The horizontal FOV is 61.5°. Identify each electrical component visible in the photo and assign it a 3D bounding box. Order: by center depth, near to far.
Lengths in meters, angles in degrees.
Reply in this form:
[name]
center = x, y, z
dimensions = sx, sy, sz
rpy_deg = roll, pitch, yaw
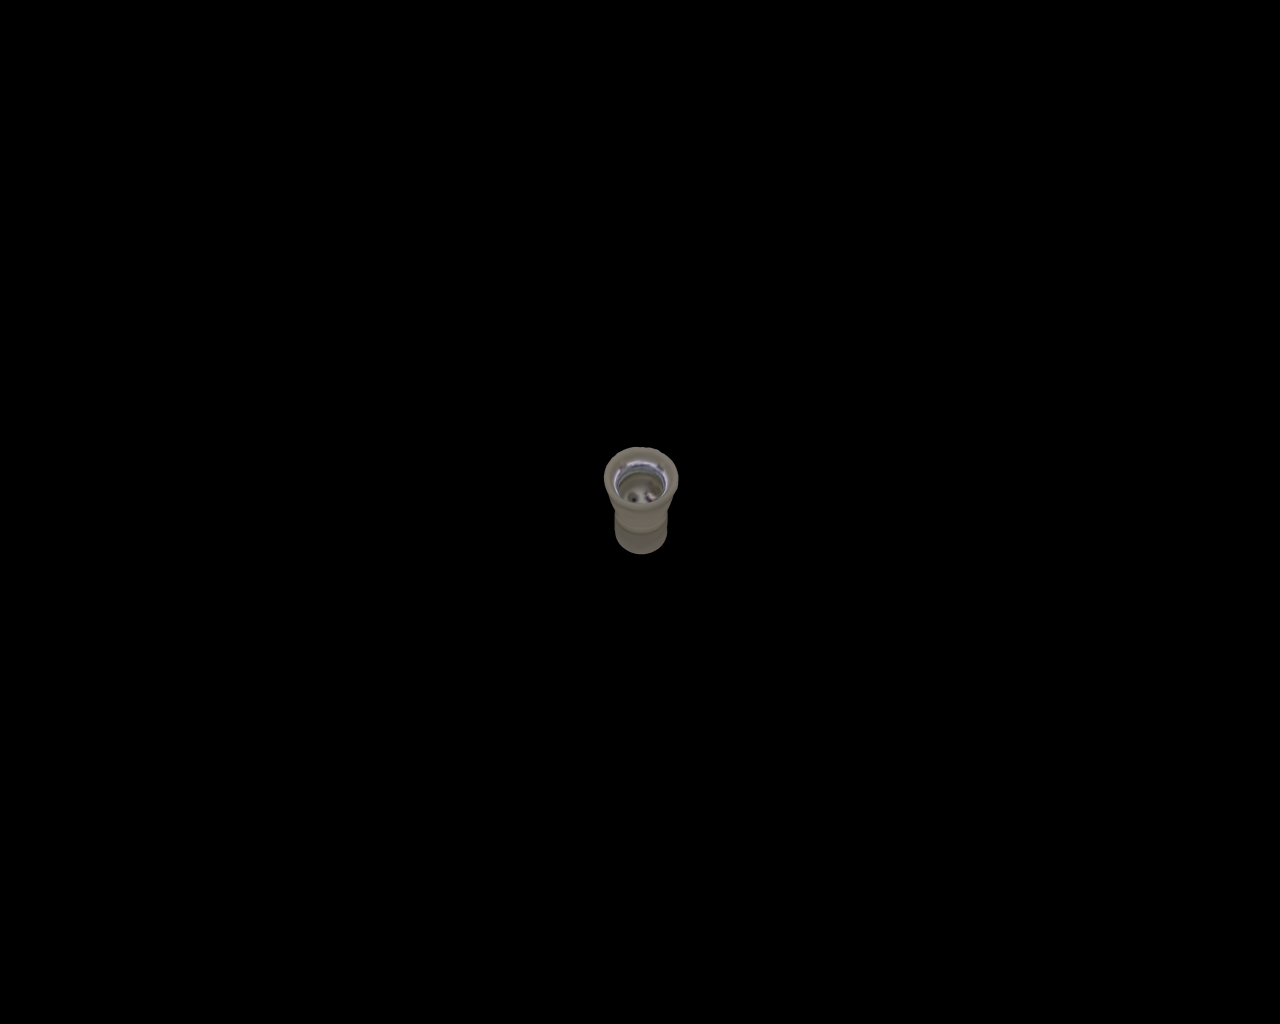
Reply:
[electrical component]
center = 0.001, -0.003, 0.650
dimensions = 0.044, 0.044, 0.065
rpy_deg = 0, -36, 0
